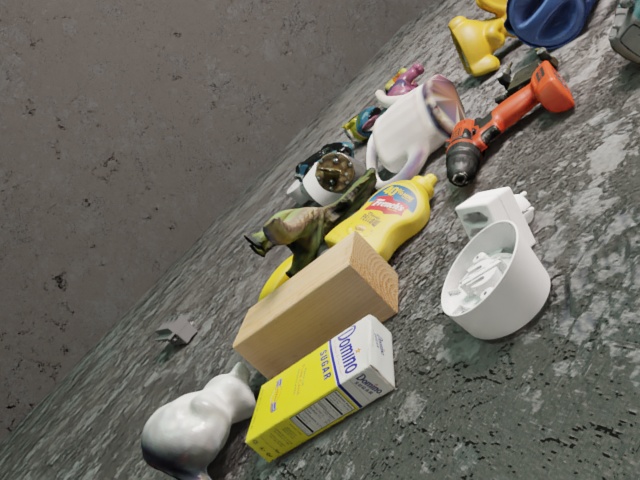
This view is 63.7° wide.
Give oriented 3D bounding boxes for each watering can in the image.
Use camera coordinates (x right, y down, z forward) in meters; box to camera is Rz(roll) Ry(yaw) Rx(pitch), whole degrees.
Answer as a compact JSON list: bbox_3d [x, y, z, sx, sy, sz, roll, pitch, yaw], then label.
[{"bbox_3d":[0.175,-0.244,1.020,0.221,0.103,0.356,-34,37,38],"label":"watering can"}]

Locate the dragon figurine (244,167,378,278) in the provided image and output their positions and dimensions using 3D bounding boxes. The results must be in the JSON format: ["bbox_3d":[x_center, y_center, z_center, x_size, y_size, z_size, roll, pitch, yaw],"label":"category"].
[{"bbox_3d":[0.003,-0.044,0.864,0.245,0.122,0.406,-46,-5,-12],"label":"dragon figurine"}]

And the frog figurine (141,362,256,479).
[{"bbox_3d":[-0.148,0.223,0.663,0.135,0.122,0.163,123,172,-60],"label":"frog figurine"}]
